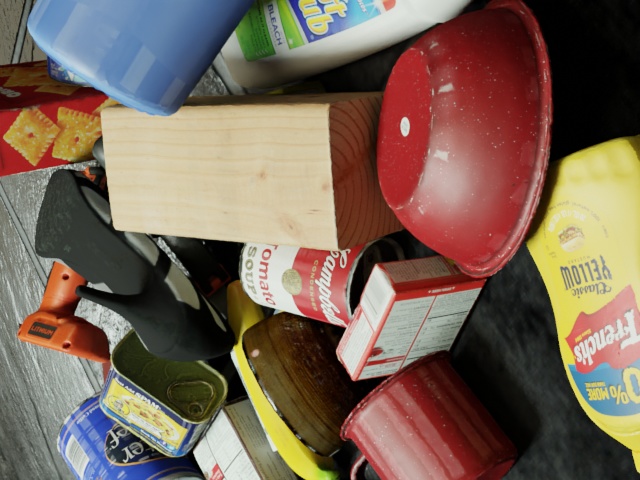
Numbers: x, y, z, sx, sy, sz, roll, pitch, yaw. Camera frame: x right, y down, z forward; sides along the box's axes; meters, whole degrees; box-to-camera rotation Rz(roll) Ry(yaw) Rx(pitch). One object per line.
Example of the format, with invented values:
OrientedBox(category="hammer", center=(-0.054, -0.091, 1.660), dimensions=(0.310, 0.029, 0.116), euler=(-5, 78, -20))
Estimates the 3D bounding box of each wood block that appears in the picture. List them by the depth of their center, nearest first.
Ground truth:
OrientedBox(category="wood block", center=(-0.044, -0.052, 0.721), dimensions=(0.207, 0.090, 0.090), euler=(5, 104, 40))

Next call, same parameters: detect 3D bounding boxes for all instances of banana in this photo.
OrientedBox(category="banana", center=(-0.031, 0.125, 0.877), dimensions=(0.198, 0.037, 0.070), euler=(59, 145, 28))

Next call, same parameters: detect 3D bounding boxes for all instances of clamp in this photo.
OrientedBox(category="clamp", center=(-0.138, -0.025, 0.905), dimensions=(0.171, 0.039, 0.120), euler=(49, 180, -2))

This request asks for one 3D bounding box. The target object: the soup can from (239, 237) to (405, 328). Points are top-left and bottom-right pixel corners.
OrientedBox(category="soup can", center=(0.002, 0.023, 0.756), dimensions=(0.102, 0.068, 0.068), euler=(12, 111, 38))

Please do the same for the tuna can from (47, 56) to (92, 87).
OrientedBox(category="tuna can", center=(-0.209, -0.169, 0.987), dimensions=(0.086, 0.085, 0.034), euler=(30, 125, 46))

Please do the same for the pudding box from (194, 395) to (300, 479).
OrientedBox(category="pudding box", center=(-0.063, 0.208, 0.948), dimensions=(0.113, 0.039, 0.090), euler=(57, 139, 23))

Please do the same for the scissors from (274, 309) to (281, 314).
OrientedBox(category="scissors", center=(-0.005, 0.001, 0.818), dimensions=(0.096, 0.016, 0.202), euler=(50, 137, 25))

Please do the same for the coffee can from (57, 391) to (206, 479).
OrientedBox(category="coffee can", center=(-0.187, 0.231, 1.071), dimensions=(0.140, 0.102, 0.103), euler=(42, 132, 39))

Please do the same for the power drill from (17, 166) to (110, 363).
OrientedBox(category="power drill", center=(-0.213, 0.019, 1.023), dimensions=(0.185, 0.057, 0.187), euler=(3, 74, 48))

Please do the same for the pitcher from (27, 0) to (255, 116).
OrientedBox(category="pitcher", center=(-0.083, -0.208, 0.649), dimensions=(0.149, 0.144, 0.243), euler=(41, 102, 38))

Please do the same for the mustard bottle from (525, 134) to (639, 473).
OrientedBox(category="mustard bottle", center=(0.166, 0.045, 0.564), dimensions=(0.096, 0.058, 0.191), euler=(-22, 83, 55))

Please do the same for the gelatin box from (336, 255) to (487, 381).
OrientedBox(category="gelatin box", center=(0.058, 0.050, 0.699), dimensions=(0.030, 0.073, 0.089), euler=(59, 143, 37))

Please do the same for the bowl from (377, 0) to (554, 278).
OrientedBox(category="bowl", center=(0.072, -0.060, 0.608), dimensions=(0.162, 0.055, 0.162), euler=(-176, 90, -75))

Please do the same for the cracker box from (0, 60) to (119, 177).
OrientedBox(category="cracker box", center=(-0.287, -0.119, 0.999), dimensions=(0.164, 0.213, 0.072), euler=(27, 122, 47))

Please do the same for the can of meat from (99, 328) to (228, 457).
OrientedBox(category="can of meat", center=(-0.140, 0.136, 0.937), dimensions=(0.102, 0.057, 0.084), euler=(34, 140, 4))

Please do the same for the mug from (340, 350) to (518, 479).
OrientedBox(category="mug", center=(0.066, 0.140, 0.699), dimensions=(0.117, 0.093, 0.081), euler=(-48, 64, 22))

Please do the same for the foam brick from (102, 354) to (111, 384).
OrientedBox(category="foam brick", center=(-0.163, 0.131, 1.027), dimensions=(0.051, 0.078, 0.053), euler=(8, 107, 55))

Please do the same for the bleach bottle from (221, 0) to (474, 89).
OrientedBox(category="bleach bottle", center=(0.024, -0.171, 0.688), dimensions=(0.251, 0.067, 0.102), euler=(-11, 90, 52))

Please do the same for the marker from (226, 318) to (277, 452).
OrientedBox(category="marker", center=(-0.057, 0.124, 0.921), dimensions=(0.020, 0.020, 0.121), euler=(-38, 74, 52))

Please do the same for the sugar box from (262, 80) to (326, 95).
OrientedBox(category="sugar box", center=(-0.053, -0.063, 0.840), dimensions=(0.177, 0.048, 0.093), euler=(-7, 96, 53))
